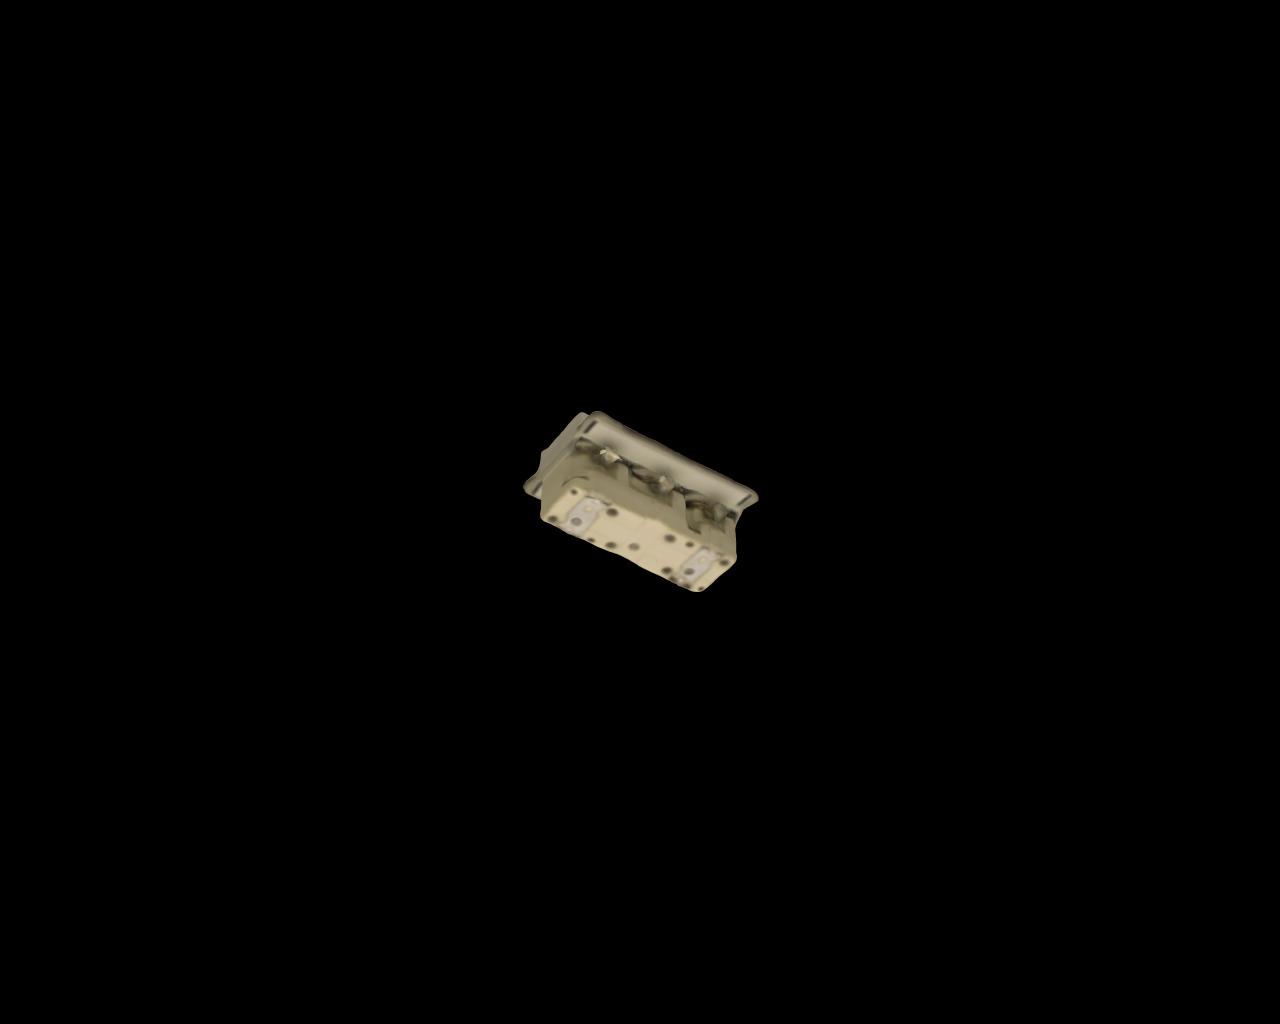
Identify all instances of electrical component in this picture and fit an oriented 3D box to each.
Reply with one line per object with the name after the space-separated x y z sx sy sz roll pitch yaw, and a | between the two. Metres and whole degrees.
0.001 -0.003 0.650 0.121 0.063 0.078 26 -49 -25 | electrical component
